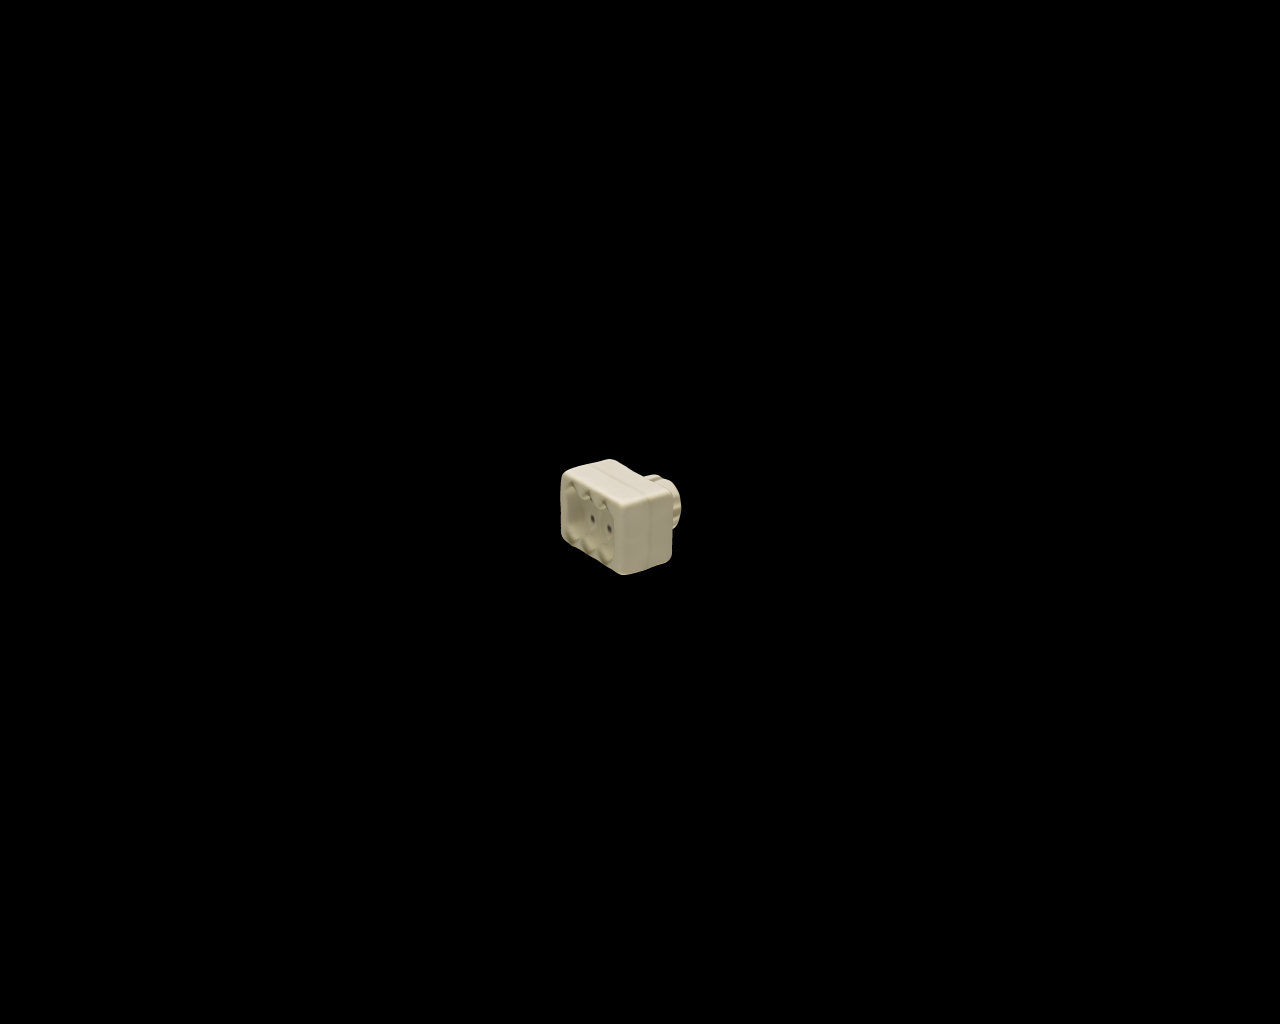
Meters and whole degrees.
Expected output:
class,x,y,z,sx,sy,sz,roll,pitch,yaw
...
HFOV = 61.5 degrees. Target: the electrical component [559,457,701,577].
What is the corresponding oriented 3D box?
class,x,y,z,sx,sy,sz,roll,pitch,yaw
electrical component,0.001,-0.003,0.650,0.077,0.047,0.066,-17,29,-32
